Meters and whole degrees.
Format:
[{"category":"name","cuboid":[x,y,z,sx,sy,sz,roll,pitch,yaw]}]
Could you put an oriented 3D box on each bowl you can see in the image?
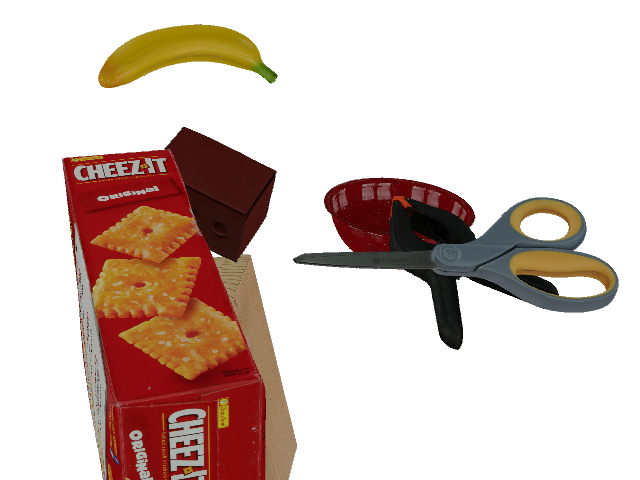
[{"category":"bowl","cuboid":[0.081,-0.013,1.145,0.162,0.055,0.162,4,25,-2]}]

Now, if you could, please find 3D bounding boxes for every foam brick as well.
[{"category":"foam brick","cuboid":[-0.078,-0.033,0.752,0.078,0.051,0.053,26,-39,8]}]

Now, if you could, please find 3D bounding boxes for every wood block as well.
[{"category":"wood block","cuboid":[-0.089,0.127,0.925,0.090,0.206,0.090,-5,28,14]}]

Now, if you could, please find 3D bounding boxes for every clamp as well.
[{"category":"clamp","cuboid":[0.124,0.019,0.932,0.120,0.039,0.171,-8,47,-26]}]

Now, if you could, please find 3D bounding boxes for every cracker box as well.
[{"category":"cracker box","cuboid":[-0.085,0.072,0.563,0.072,0.164,0.214,-7,34,-15]}]

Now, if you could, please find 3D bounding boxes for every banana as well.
[{"category":"banana","cuboid":[-0.138,-0.188,1.080,0.197,0.070,0.037,-9,-39,-31]}]

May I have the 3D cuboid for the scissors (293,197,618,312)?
[{"category":"scissors","cuboid":[0.089,-0.001,0.678,0.202,0.096,0.016,12,-42,1]}]
